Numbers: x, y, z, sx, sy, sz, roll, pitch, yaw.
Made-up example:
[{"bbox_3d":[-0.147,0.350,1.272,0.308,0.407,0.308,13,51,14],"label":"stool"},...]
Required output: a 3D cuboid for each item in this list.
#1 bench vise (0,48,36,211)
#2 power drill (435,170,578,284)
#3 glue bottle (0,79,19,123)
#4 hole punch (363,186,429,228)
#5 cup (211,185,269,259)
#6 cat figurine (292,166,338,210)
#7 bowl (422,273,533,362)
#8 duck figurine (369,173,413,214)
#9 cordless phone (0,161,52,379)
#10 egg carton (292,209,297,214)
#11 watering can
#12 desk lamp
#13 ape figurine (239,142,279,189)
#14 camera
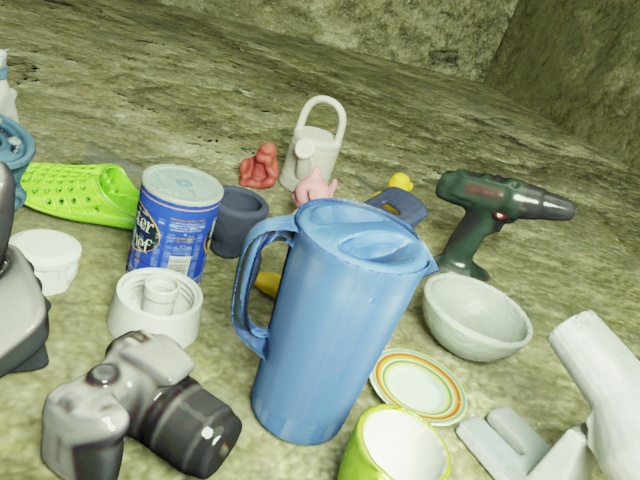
[{"bbox_3d":[-0.471,-0.163,0.754,0.207,0.220,0.121,23,27,6],"label":"bench vise"},{"bbox_3d":[0.299,-0.020,1.012,0.229,0.208,0.076,26,28,12],"label":"power drill"},{"bbox_3d":[-0.488,-0.201,0.864,0.037,0.173,0.078,22,27,5],"label":"glue bottle"},{"bbox_3d":[0.133,-0.042,1.071,0.101,0.091,0.108,-10,39,-44],"label":"hole punch"},{"bbox_3d":[-0.142,-0.027,0.858,0.117,0.095,0.092,25,28,10],"label":"cup"},{"bbox_3d":[-0.006,-0.075,1.010,0.067,0.118,0.128,31,29,21],"label":"cat figurine"},{"bbox_3d":[0.218,0.124,0.839,0.167,0.075,0.167,16,27,-8],"label":"bowl"},{"bbox_3d":[0.154,-0.099,1.195,0.105,0.086,0.077,-7,38,-42],"label":"duck figurine"},{"bbox_3d":[-0.310,0.030,0.544,0.094,0.185,0.147,-9,38,-43],"label":"cordless phone"},{"bbox_3d":[0.009,0.003,0.929,0.107,0.069,0.150,5,31,-27],"label":"egg carton"},{"bbox_3d":[-0.008,-0.187,1.131,0.101,0.194,0.172,12,28,-14],"label":"watering can"},{"bbox_3d":[0.274,0.194,0.595,0.118,0.213,0.202,-3,35,-37],"label":"desk lamp"},{"bbox_3d":[-0.110,-0.145,1.100,0.077,0.092,0.076,31,29,21],"label":"ape figurine"},{"bbox_3d":[-0.147,0.155,0.513,0.136,0.101,0.143,28,28,16],"label":"camera"}]
